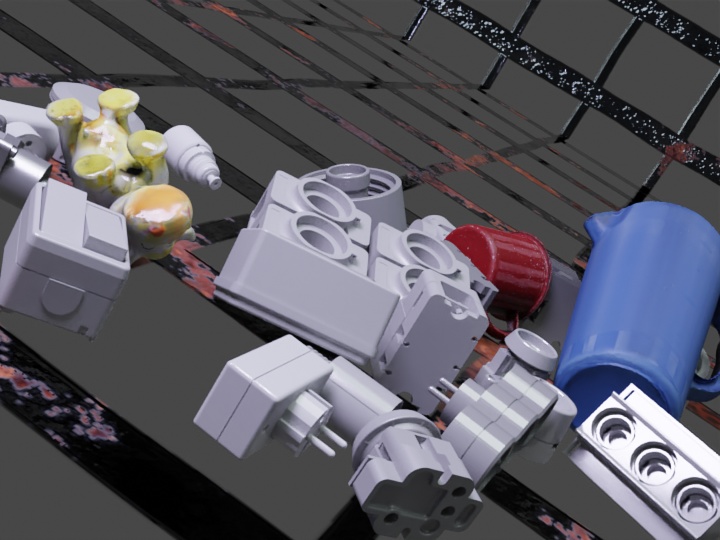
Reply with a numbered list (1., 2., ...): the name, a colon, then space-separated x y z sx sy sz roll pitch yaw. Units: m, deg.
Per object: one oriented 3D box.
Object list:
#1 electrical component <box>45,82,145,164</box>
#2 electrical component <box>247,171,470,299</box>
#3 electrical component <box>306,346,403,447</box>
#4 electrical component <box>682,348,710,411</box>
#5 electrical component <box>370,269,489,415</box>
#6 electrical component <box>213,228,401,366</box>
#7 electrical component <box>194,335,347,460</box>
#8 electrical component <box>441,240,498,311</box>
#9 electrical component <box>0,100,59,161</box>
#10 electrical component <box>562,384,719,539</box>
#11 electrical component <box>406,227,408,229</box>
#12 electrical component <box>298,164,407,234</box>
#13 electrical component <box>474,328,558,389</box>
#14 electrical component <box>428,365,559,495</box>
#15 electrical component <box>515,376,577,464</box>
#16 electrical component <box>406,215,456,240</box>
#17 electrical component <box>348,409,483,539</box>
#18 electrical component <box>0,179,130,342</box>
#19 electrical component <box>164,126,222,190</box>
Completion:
1. electrical component: -0.223 -0.117 0.888 0.080 0.051 0.080 27 18 -10
2. electrical component: 0.000 0.000 0.877 0.186 0.060 0.105 26 31 -13
3. electrical component: -0.017 0.079 0.701 0.081 0.043 0.043 35 18 13
4. electrical component: 0.289 0.102 1.083 0.108 0.060 0.108 9 34 -6
5. electrical component: 0.050 0.052 0.805 0.050 0.089 0.055 26 18 -14
6. electrical component: -0.040 0.016 0.756 0.109 0.056 0.109 26 -4 -13
7. electrical component: -0.041 0.085 0.641 0.076 0.047 0.083 36 19 13
8. electrical component: 0.077 0.014 1.004 0.050 0.055 0.089 16 23 -38
9. electrical component: -0.256 -0.094 0.787 0.079 0.043 0.077 42 21 31
10. electrical component: 0.231 0.159 0.836 0.121 0.079 0.063 43 -8 34
11. electrical component: 0.034 -0.022 1.055 0.066 0.048 0.055 42 13 31
12. electrical component: -0.011 -0.064 0.993 0.108 0.060 0.108 -1 23 1
13. electrical component: 0.135 0.084 0.911 0.066 0.055 0.048 12 26 -45
14. electrical component: 0.082 0.101 0.759 0.074 0.052 0.138 36 28 17
15. electrical component: 0.136 0.115 0.841 0.055 0.047 0.055 27 18 -10
16. electrical component: 0.073 -0.029 1.136 0.079 0.043 0.077 22 20 -24
17. electrical component: 0.028 0.121 0.640 0.078 0.058 0.057 20 24 -31
18. electrical component: -0.180 -0.012 0.661 0.062 0.061 0.096 23 19 -24
19. electrical component: -0.151 -0.098 0.972 0.040 0.040 0.078 8 29 -50
